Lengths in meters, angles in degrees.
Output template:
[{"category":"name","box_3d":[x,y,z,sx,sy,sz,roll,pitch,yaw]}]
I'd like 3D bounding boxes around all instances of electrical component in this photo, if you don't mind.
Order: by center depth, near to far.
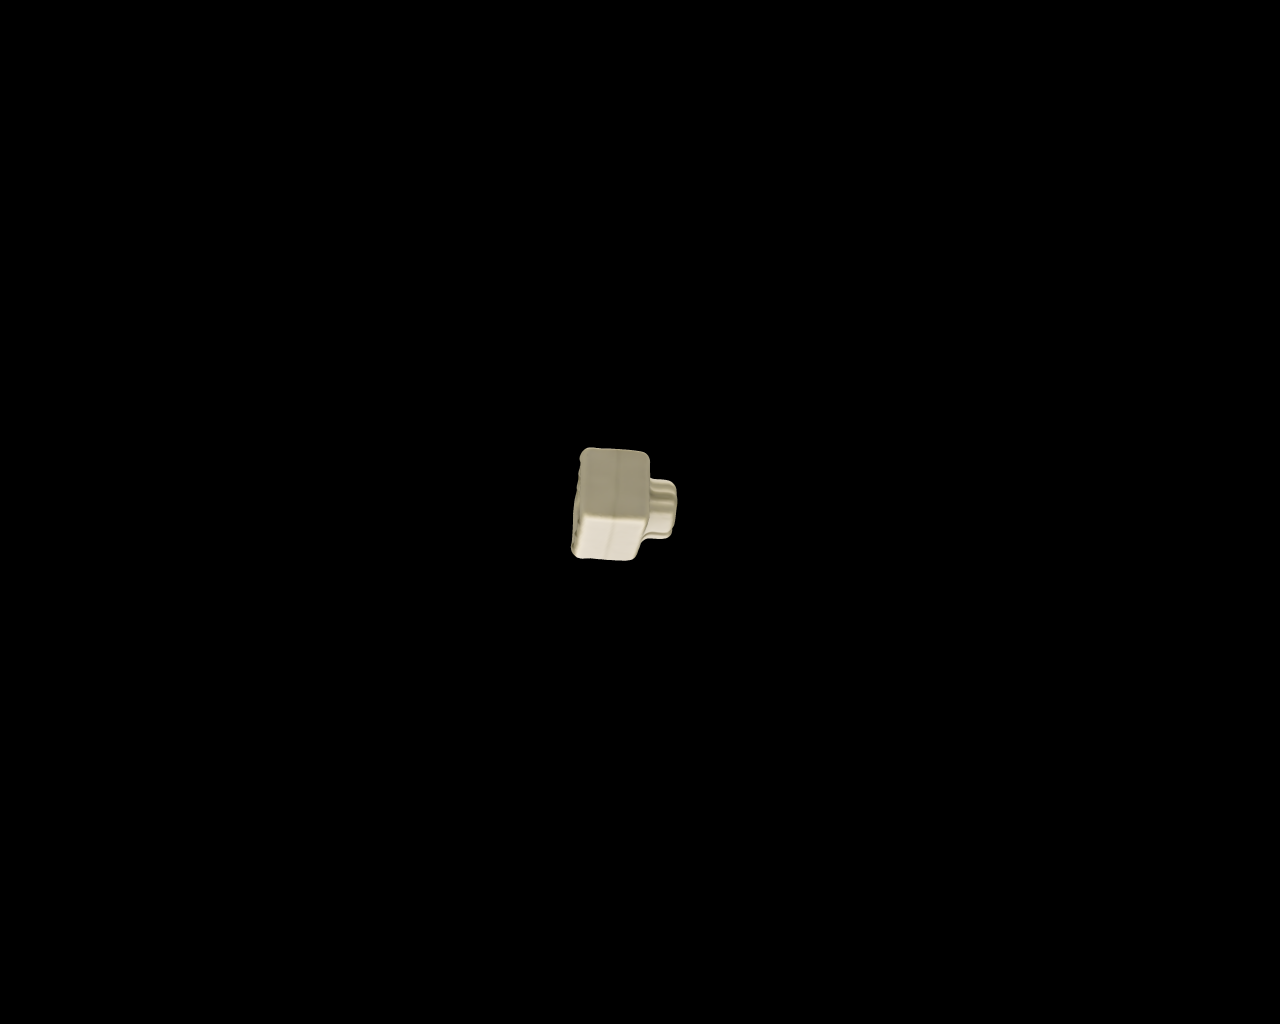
[{"category":"electrical component","box_3d":[0.001,-0.003,0.650,0.077,0.047,0.065,3,-26,-7]}]
